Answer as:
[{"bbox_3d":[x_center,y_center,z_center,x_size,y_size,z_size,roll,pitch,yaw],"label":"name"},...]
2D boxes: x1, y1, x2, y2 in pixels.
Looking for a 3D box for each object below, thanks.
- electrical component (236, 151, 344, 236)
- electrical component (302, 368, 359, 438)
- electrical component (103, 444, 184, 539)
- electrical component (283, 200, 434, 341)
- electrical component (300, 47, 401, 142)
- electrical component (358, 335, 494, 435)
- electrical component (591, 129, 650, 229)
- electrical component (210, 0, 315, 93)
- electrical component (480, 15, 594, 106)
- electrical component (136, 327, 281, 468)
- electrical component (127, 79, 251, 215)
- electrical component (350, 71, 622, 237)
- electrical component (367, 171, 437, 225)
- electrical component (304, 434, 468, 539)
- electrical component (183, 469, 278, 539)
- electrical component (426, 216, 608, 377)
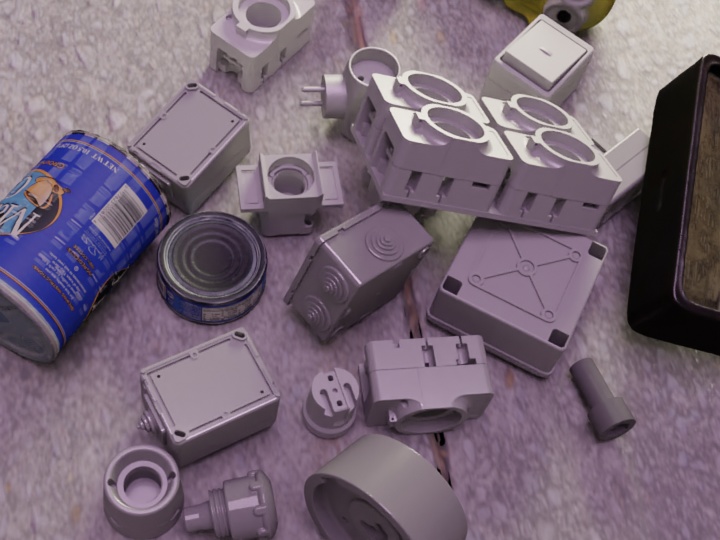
[{"bbox_3d":[-0.057,-0.059,0.856,0.081,0.063,0.042,-3,60,-11],"label":"electrical component"},{"bbox_3d":[-0.021,0.096,0.783,0.040,0.046,0.040,4,60,-7],"label":"electrical component"},{"bbox_3d":[-0.148,0.149,0.730,0.055,0.047,0.055,4,60,-7],"label":"electrical component"},{"bbox_3d":[0.000,0.000,0.810,0.100,0.099,0.048,-31,73,-36],"label":"electrical component"},{"bbox_3d":[-0.011,-0.146,0.906,0.079,0.077,0.044,-2,61,-10],"label":"electrical component"},{"bbox_3d":[0.048,0.086,0.797,0.089,0.050,0.055,-3,61,-11],"label":"electrical component"},{"bbox_3d":[0.206,-0.090,0.927,0.083,0.047,0.075,-36,72,-25],"label":"electrical component"},{"bbox_3d":[-0.086,-0.210,0.943,0.050,0.055,0.089,35,61,11],"label":"electrical component"},{"bbox_3d":[0.163,-0.182,0.965,0.062,0.061,0.096,38,61,13],"label":"electrical component"},{"bbox_3d":[-0.112,0.094,0.760,0.096,0.061,0.061,-23,66,-21],"label":"electrical component"},{"bbox_3d":[-0.140,-0.092,0.867,0.062,0.061,0.096,35,69,11],"label":"electrical component"},{"bbox_3d":[0.099,-0.094,0.841,0.186,0.060,0.105,8,34,-22],"label":"electrical component"},{"bbox_3d":[0.033,-0.058,0.875,0.066,0.055,0.048,40,62,14],"label":"electrical component"},{"bbox_3d":[0.022,0.159,0.721,0.108,0.108,0.060,41,56,14],"label":"electrical component"},{"bbox_3d":[-0.089,0.164,0.734,0.062,0.048,0.048,-10,62,-7],"label":"electrical component"},{"bbox_3d":[0.124,0.011,0.849,0.109,0.056,0.108,27,60,7],"label":"electrical component"}]
